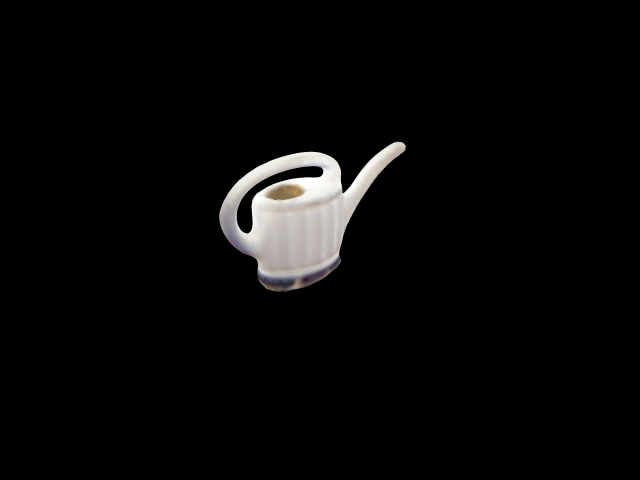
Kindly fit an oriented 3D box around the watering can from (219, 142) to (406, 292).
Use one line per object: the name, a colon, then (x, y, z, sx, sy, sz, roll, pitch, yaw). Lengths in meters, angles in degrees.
watering can: (0.003, -0.043, 0.850, 0.350, 0.220, 0.105, -17, 32, -28)
